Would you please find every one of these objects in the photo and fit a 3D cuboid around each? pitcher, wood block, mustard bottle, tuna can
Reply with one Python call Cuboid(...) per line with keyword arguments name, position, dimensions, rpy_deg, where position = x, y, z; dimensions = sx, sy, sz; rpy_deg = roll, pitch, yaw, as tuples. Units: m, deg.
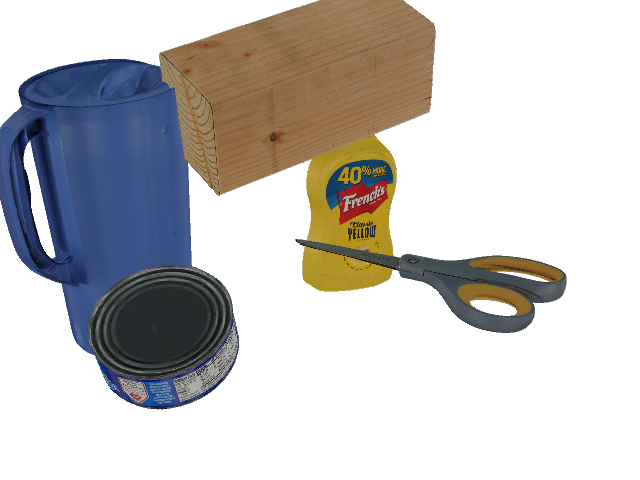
Cuboid(name="pitcher", position=(-0.178, -0.022, 0.899), dimensions=(0.149, 0.243, 0.145), rpy_deg=(-4, 25, -5))
Cuboid(name="wood block", position=(-0.016, -0.128, 0.874), dimensions=(0.205, 0.091, 0.090), rpy_deg=(-23, 47, -23))
Cuboid(name="mustard bottle", position=(0.032, -0.047, 1.086), dimensions=(0.096, 0.192, 0.058), rpy_deg=(-7, 19, -27))
Cuboid(name="tuna can", position=(-0.092, 0.056, 0.631), dimensions=(0.086, 0.086, 0.034), rpy_deg=(0, -44, 8))

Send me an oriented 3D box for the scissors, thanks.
Cuboid(name="scissors", position=(0.070, 0.029, 0.751), dimensions=(0.202, 0.016, 0.096), rpy_deg=(5, 28, 12))
